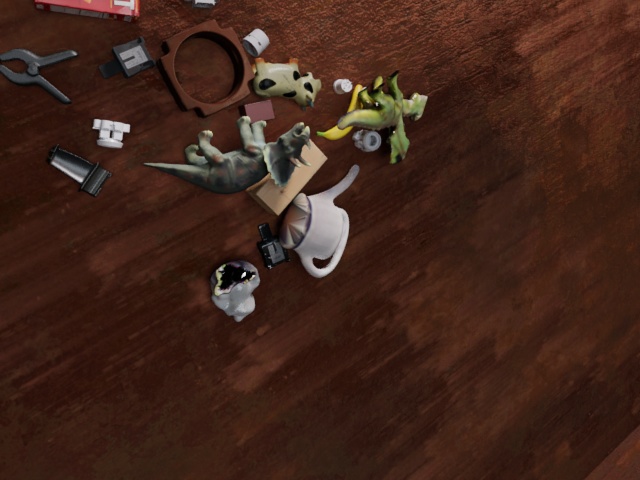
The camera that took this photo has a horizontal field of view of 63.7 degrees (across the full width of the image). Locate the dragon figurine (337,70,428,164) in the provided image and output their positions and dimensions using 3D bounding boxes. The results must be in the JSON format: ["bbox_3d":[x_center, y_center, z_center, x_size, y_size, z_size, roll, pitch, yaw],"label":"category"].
[{"bbox_3d":[0.193,-0.327,1.451,0.418,0.122,0.239,-49,120,-35],"label":"dragon figurine"}]

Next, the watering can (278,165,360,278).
[{"bbox_3d":[0.004,-0.072,1.436,0.223,0.104,0.350,20,79,-43],"label":"watering can"}]

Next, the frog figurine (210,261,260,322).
[{"bbox_3d":[-0.221,0.135,1.378,0.139,0.124,0.156,-42,150,-23],"label":"frog figurine"}]
